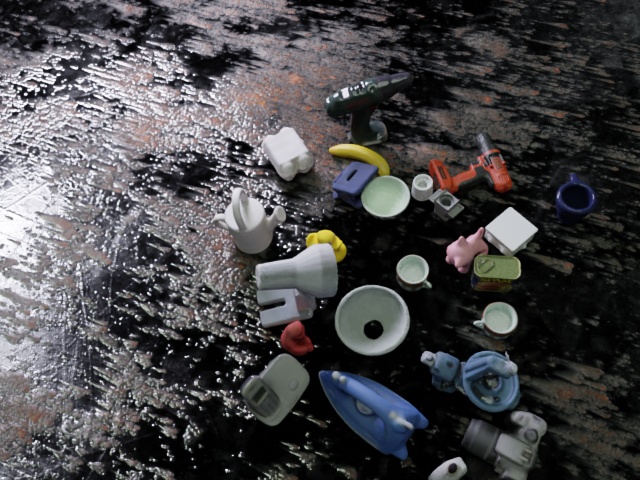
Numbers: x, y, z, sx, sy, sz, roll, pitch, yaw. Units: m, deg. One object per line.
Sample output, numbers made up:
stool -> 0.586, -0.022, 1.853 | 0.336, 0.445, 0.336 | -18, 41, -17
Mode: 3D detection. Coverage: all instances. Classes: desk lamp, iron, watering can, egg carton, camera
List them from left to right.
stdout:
watering can -> -0.173, -0.056, 1.396 | 0.173, 0.194, 0.100 | -20, 61, -5
egg carton -> -0.087, -0.235, 1.555 | 0.107, 0.069, 0.150 | -29, 63, -9
desk lamp -> -0.056, 0.103, 1.287 | 0.203, 0.214, 0.118 | -14, 61, -1
iron -> 0.093, 0.334, 1.187 | 0.257, 0.141, 0.119 | 31, 69, 21
camera -> 0.364, 0.399, 1.145 | 0.136, 0.101, 0.143 | 24, 67, 18

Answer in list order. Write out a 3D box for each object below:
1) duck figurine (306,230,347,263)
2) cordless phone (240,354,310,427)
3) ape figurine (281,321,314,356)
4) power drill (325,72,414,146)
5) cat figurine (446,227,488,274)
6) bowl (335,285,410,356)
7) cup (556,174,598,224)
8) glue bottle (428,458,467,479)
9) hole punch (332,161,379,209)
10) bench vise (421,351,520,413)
duck figurine -> 0.013, 0.005, 1.405 | 0.104, 0.086, 0.077 | 23, 67, 18
cordless phone -> -0.099, 0.301, 1.201 | 0.094, 0.185, 0.148 | 30, 69, 20
ape figurine -> -0.055, 0.217, 1.294 | 0.076, 0.092, 0.078 | 3, 62, 8
power drill -> 0.131, -0.344, 1.510 | 0.229, 0.209, 0.075 | -12, 61, 0
cat figurine -> 0.342, 0.021, 1.342 | 0.128, 0.118, 0.067 | -42, 65, -15
bowl -> 0.119, 0.192, 1.299 | 0.167, 0.075, 0.167 | -3, 62, 5
cup -> 0.608, -0.092, 1.386 | 0.091, 0.095, 0.118 | 2, 62, 8
glue bottle -> 0.248, 0.443, 1.093 | 0.078, 0.173, 0.037 | -30, 62, -10
hole punch -> 0.090, -0.150, 1.477 | 0.101, 0.091, 0.109 | 32, 70, 21
bench vise -> 0.308, 0.277, 1.149 | 0.207, 0.220, 0.121 | 2, 62, 8
